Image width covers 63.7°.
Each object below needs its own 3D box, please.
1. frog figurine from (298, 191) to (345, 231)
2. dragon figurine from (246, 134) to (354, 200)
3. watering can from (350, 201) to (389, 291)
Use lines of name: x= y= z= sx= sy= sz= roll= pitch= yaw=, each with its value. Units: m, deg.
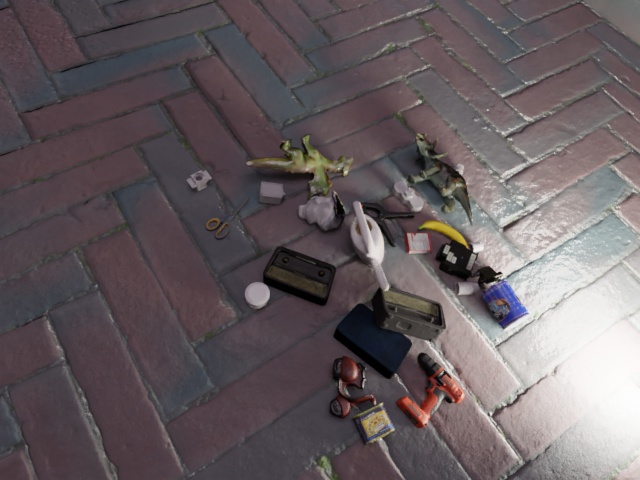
frog figurine: x=0.006 y=-0.094 z=1.874 sx=0.158 sy=0.121 sz=0.140 roll=-21 pitch=68 yaw=22
dragon figurine: x=-0.054 y=-0.258 z=1.941 sx=0.414 sy=0.120 sz=0.245 roll=-25 pitch=74 yaw=-27
watering can: x=0.171 y=0.036 z=1.735 sx=0.104 sy=0.220 sz=0.354 roll=-18 pitch=64 yaw=5
